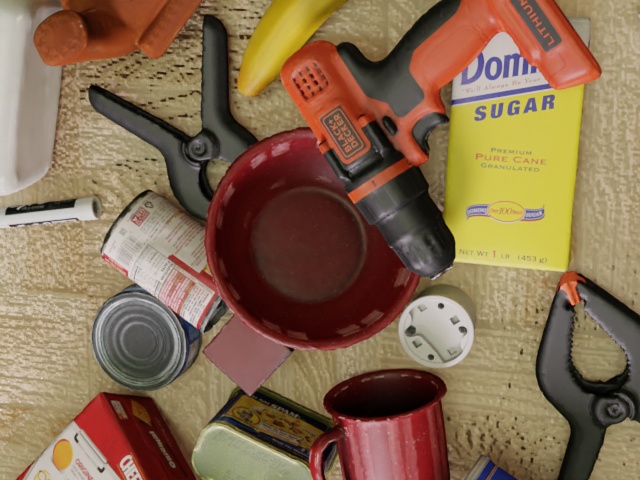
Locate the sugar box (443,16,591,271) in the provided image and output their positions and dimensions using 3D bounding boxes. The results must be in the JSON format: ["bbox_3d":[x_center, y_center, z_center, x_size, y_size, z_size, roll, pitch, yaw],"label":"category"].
[{"bbox_3d":[0.138,-0.070,0.758,0.093,0.048,0.176,5,103,14],"label":"sugar box"}]

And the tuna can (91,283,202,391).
[{"bbox_3d":[-0.141,0.079,0.866,0.086,0.033,0.086,3,102,14],"label":"tuna can"}]

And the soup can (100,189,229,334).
[{"bbox_3d":[-0.110,0.016,0.828,0.102,0.068,0.068,35,107,5],"label":"soup can"}]

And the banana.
[{"bbox_3d":[0.013,-0.176,0.764,0.198,0.037,0.069,-27,61,24],"label":"banana"}]

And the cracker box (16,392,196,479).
[{"bbox_3d":[-0.187,0.254,0.866,0.214,0.072,0.164,-45,60,18],"label":"cracker box"}]

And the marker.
[{"bbox_3d":[-0.238,-0.021,0.878,0.121,0.020,0.020,-5,100,15],"label":"marker"}]

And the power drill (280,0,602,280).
[{"bbox_3d":[0.088,-0.089,0.715,0.188,0.057,0.184,-33,91,18],"label":"power drill"}]

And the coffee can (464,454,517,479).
[{"bbox_3d":[0.146,0.236,0.764,0.140,0.102,0.103,34,107,14],"label":"coffee can"}]

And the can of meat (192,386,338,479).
[{"bbox_3d":[-0.041,0.164,0.832,0.102,0.083,0.057,25,106,8],"label":"can of meat"}]

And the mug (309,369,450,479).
[{"bbox_3d":[0.044,0.155,0.797,0.093,0.117,0.081,12,115,55],"label":"mug"}]

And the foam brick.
[{"bbox_3d":[-0.046,0.074,0.818,0.051,0.078,0.053,42,108,1],"label":"foam brick"}]

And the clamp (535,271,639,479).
[{"bbox_3d":[0.209,0.127,0.784,0.165,0.036,0.210,-27,97,17],"label":"clamp"}]

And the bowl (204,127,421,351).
[{"bbox_3d":[-0.005,0.001,0.786,0.162,0.055,0.162,1,84,-8],"label":"bowl"}]

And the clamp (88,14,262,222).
[{"bbox_3d":[-0.101,-0.073,0.822,0.120,0.039,0.171,-19,96,18],"label":"clamp"}]
